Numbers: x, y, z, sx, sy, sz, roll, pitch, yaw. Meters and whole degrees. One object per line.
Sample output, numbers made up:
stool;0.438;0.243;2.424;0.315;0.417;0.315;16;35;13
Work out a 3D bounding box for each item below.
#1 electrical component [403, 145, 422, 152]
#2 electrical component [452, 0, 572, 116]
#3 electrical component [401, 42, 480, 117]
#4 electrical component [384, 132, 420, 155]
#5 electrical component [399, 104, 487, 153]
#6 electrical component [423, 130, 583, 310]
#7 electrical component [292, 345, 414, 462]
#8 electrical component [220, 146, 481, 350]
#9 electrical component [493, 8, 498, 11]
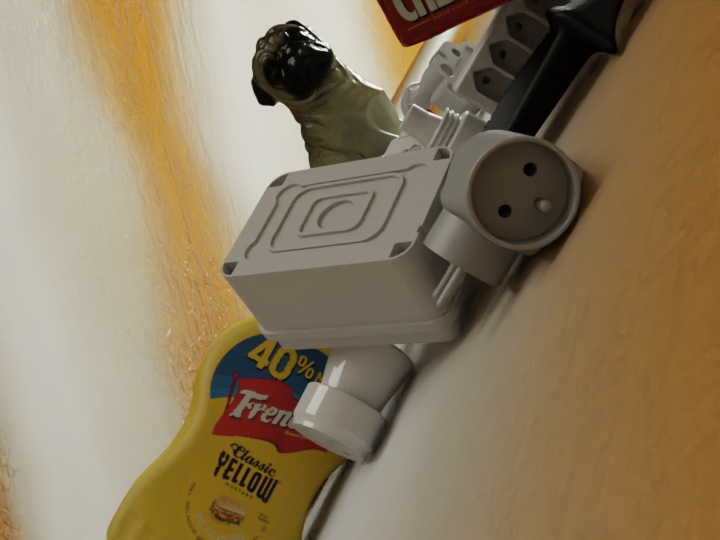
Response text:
electrical component;0.044;-0.056;0.707;0.055;0.048;0.066;151;131;-81
electrical component;0.095;-0.131;0.639;0.083;0.047;0.075;-59;3;11
electrical component;0.069;-0.141;0.869;0.057;0.058;0.078;-47;12;42
electrical component;0.046;-0.083;0.815;0.073;0.052;0.138;-63;6;-20
electrical component;0.054;-0.077;0.646;0.048;0.062;0.048;-60;5;8
electrical component;0.052;-0.019;0.444;0.079;0.044;0.077;-60;5;8
electrical component;-0.004;0.062;0.542;0.055;0.045;0.045;-62;5;-18
electrical component;0.001;-0.008;0.520;0.113;0.057;0.078;-6;43;34
electrical component;0.138;-0.231;0.809;0.099;0.064;0.099;-62;-8;-16
